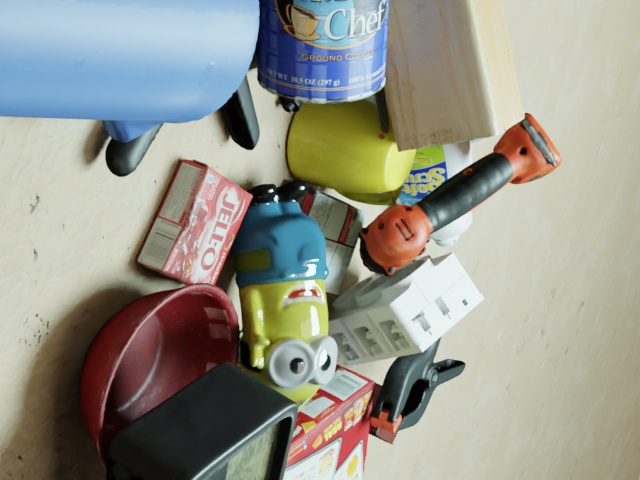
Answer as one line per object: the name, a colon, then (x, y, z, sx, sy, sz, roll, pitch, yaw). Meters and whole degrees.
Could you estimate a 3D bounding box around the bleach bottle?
bleach bottle: (0.115, -0.071, 1.077, 0.250, 0.103, 0.068, 64, 39, -53)

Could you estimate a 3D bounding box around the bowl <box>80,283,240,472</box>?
bowl: (-0.130, 0.101, 0.809, 0.161, 0.055, 0.162, -39, 139, -44)

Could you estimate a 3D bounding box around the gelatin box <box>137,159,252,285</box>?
gelatin box: (-0.095, -0.010, 0.827, 0.073, 0.030, 0.089, 34, 78, -61)

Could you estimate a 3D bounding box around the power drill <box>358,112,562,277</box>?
power drill: (0.119, -0.033, 0.972, 0.187, 0.057, 0.184, -35, 177, -7)

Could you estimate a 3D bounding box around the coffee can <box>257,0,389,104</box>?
coffee can: (0.003, -0.188, 0.808, 0.102, 0.103, 0.140, -36, 137, -46)

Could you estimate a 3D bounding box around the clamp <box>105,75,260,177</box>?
clamp: (-0.077, -0.148, 0.764, 0.164, 0.036, 0.210, -10, 117, -61)

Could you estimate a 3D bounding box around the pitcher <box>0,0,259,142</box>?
pitcher: (-0.151, -0.134, 0.554, 0.242, 0.145, 0.149, -11, 85, -54)

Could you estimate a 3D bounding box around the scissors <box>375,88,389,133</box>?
scissors: (0.045, -0.199, 0.900, 0.096, 0.016, 0.202, -46, 124, -55)

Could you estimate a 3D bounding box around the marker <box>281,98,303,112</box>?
marker: (0.002, -0.155, 0.916, 0.121, 0.020, 0.020, -56, 149, -24)

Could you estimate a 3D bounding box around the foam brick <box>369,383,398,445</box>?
foam brick: (0.047, 0.177, 1.143, 0.051, 0.078, 0.053, -65, 149, -9)

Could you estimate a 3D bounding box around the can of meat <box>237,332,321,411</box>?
can of meat: (-0.037, 0.115, 0.980, 0.102, 0.058, 0.084, -43, 144, -39)

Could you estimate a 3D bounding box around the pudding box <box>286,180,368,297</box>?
pudding box: (-0.006, 0.001, 0.981, 0.113, 0.039, 0.090, 19, 92, -60)

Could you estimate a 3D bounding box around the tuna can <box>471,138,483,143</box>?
tuna can: (0.143, -0.140, 1.101, 0.086, 0.086, 0.033, -55, 146, -25)

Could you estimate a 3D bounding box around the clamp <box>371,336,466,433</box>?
clamp: (0.104, 0.127, 1.106, 0.171, 0.039, 0.120, -42, 126, -48)

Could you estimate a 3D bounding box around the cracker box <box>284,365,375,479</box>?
cracker box: (-0.025, 0.250, 1.072, 0.163, 0.072, 0.214, -30, 133, -49)

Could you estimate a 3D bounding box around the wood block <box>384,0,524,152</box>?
wood block: (0.097, -0.186, 0.876, 0.090, 0.090, 0.206, -31, 111, -61)

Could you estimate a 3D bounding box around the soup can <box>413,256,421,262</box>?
soup can: (0.097, 0.070, 1.171, 0.068, 0.069, 0.102, 5, 102, -61)
